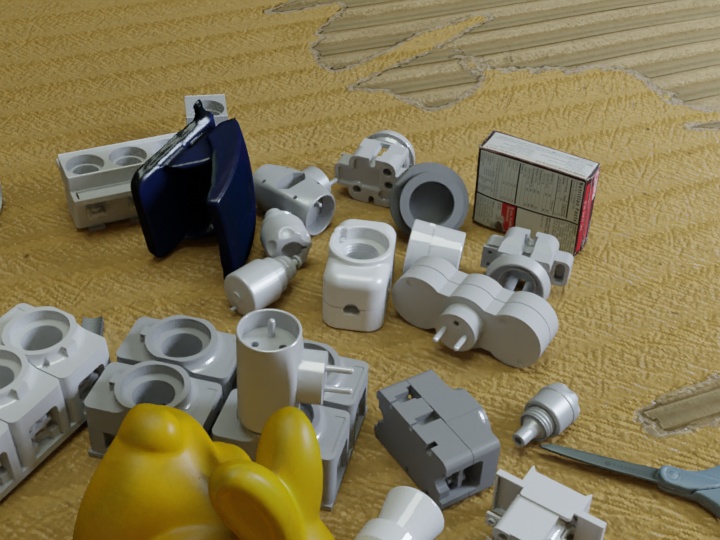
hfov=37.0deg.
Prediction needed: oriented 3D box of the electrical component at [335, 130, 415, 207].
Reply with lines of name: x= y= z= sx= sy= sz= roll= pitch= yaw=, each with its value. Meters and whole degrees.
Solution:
electrical component: x=0.021 y=-0.103 z=1.076 sx=0.078 sy=0.058 sz=0.057 roll=15 pitch=42 yaw=15

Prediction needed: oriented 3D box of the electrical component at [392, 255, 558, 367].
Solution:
electrical component: x=0.087 y=0.043 z=0.892 sx=0.138 sy=0.052 sz=0.074 roll=22 pitch=42 yaw=23

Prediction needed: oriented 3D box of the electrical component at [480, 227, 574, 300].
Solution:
electrical component: x=0.143 y=0.002 z=0.946 sx=0.078 sy=0.058 sz=0.057 roll=15 pitch=36 yaw=15

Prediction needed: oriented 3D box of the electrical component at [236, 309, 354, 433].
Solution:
electrical component: x=-0.044 y=0.070 z=0.725 sx=0.079 sy=0.077 sz=0.044 roll=6 pitch=38 yaw=3

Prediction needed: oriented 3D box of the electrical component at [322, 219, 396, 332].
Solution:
electrical component: x=0.000 y=0.000 z=0.936 sx=0.054 sy=0.059 sz=0.095 roll=7 pitch=38 yaw=5

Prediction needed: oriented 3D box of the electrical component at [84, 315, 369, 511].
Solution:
electrical component: x=-0.096 y=0.099 z=0.799 sx=0.186 sy=0.060 sz=0.105 roll=11 pitch=38 yaw=10

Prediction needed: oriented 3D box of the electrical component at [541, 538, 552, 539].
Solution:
electrical component: x=0.093 y=0.212 z=0.663 sx=0.096 sy=0.061 sz=0.061 roll=-5 pitch=38 yaw=-11

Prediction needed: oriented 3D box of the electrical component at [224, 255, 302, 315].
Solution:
electrical component: x=-0.082 y=0.009 z=0.935 sx=0.040 sy=0.040 sz=0.078 roll=30 pitch=45 yaw=31

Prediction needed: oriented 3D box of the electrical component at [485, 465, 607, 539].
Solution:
electrical component: x=0.121 y=0.176 z=0.730 sx=0.081 sy=0.042 sz=0.064 roll=23 pitch=46 yaw=26

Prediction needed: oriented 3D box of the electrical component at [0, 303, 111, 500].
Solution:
electrical component: x=-0.263 y=0.096 z=0.783 sx=0.089 sy=0.061 sz=0.150 roll=20 pitch=43 yaw=24

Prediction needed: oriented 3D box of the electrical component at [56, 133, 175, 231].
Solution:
electrical component: x=-0.220 y=-0.084 z=1.029 sx=0.121 sy=0.063 sz=0.078 roll=-14 pitch=41 yaw=-21

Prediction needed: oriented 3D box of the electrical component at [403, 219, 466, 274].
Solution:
electrical component: x=0.067 y=-0.014 z=0.965 sx=0.047 sy=0.055 sz=0.055 roll=12 pitch=38 yaw=6

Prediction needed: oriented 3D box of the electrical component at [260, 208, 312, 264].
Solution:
electrical component: x=-0.072 y=-0.033 z=0.989 sx=0.043 sy=0.043 sz=0.062 roll=-10 pitch=38 yaw=-17

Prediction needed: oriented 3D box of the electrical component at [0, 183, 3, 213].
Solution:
electrical component: x=-0.378 y=-0.070 z=1.019 sx=0.065 sy=0.044 sz=0.044 roll=-3 pitch=38 yaw=-1

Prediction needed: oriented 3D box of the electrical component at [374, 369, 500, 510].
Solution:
electrical component: x=0.059 y=0.121 z=0.789 sx=0.056 sy=0.050 sz=0.089 roll=-19 pitch=43 yaw=-26

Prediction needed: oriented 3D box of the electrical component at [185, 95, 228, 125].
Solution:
electrical component: x=-0.158 y=-0.142 z=1.107 sx=0.042 sy=0.063 sz=0.081 roll=-3 pitch=38 yaw=-9

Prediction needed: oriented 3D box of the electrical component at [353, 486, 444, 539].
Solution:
electrical component: x=0.024 y=0.178 z=0.717 sx=0.045 sy=0.045 sz=0.055 roll=21 pitch=42 yaw=22

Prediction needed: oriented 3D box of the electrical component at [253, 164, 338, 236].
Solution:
electrical component: x=-0.055 y=-0.076 z=1.045 sx=0.077 sy=0.043 sz=0.079 roll=28 pitch=44 yaw=29

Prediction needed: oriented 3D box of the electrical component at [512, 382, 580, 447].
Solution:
electrical component: x=0.139 y=0.113 z=0.819 sx=0.035 sy=0.035 sz=0.061 roll=31 pitch=48 yaw=32
